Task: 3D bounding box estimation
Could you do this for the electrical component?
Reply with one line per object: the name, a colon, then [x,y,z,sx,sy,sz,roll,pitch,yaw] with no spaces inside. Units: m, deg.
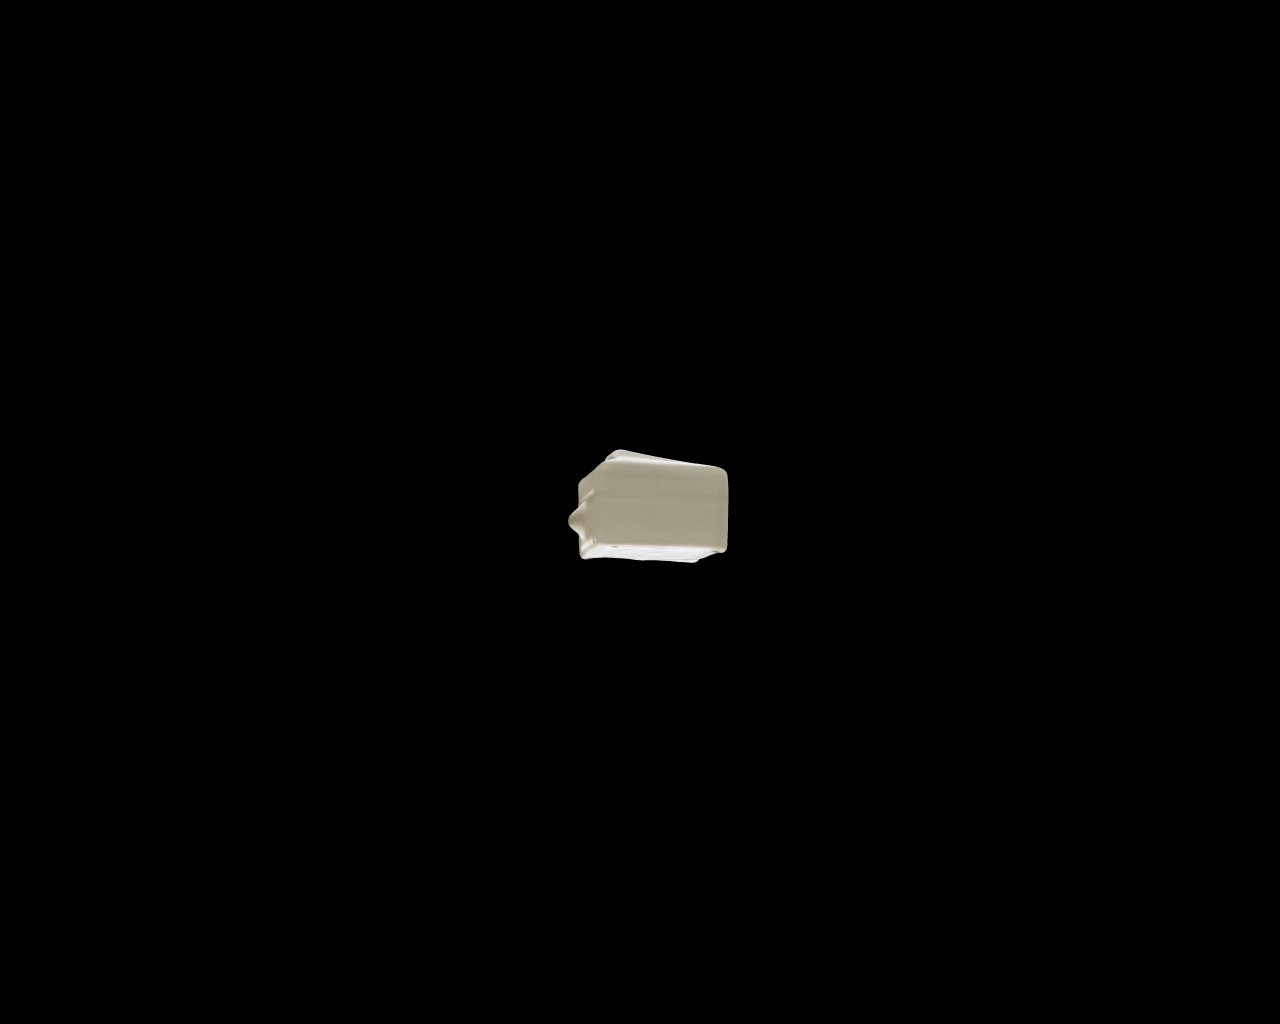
electrical component: [0.001,-0.003,0.650,0.096,0.061,0.061,3,-11,-16]
